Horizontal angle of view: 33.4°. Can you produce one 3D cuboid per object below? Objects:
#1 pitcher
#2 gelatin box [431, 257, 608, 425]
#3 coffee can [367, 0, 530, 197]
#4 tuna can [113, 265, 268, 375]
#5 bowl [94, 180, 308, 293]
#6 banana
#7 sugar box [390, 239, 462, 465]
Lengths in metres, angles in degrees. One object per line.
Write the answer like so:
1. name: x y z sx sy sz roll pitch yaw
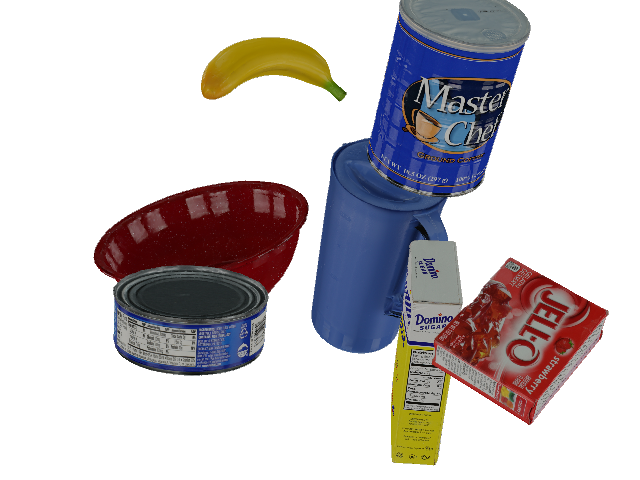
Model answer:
1. pitcher: 0.064 0.019 1.212 0.145 0.243 0.149 15 40 4
2. gelatin box: 0.124 0.060 0.662 0.073 0.030 0.089 31 56 26
3. coffee can: 0.100 -0.121 0.862 0.102 0.140 0.103 7 38 -6
4. tuna can: -0.073 0.044 0.597 0.086 0.034 0.086 4 17 -1
5. bowl: -0.082 0.013 0.795 0.162 0.055 0.162 -11 25 5
6. banana: -0.051 -0.170 1.050 0.197 0.070 0.037 -9 -35 -46
7. sugar box: 0.087 0.096 0.908 0.048 0.176 0.093 2 32 2
